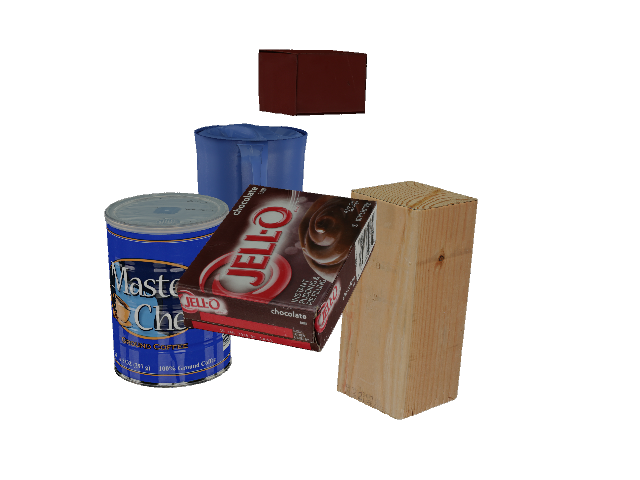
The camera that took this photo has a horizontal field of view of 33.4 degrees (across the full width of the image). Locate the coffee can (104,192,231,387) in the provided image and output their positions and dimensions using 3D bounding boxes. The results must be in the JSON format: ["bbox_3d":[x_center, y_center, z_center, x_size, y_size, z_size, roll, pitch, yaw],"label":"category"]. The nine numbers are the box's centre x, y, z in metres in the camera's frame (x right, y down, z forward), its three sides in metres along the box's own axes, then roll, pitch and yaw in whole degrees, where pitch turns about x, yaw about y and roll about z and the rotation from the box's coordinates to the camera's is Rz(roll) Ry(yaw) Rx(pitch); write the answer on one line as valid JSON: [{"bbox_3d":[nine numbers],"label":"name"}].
[{"bbox_3d":[-0.128,0.040,0.906,0.103,0.140,0.103,0,18,0],"label":"coffee can"}]

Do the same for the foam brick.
[{"bbox_3d":[-0.006,-0.132,0.888,0.078,0.051,0.053,-7,16,-38],"label":"foam brick"}]

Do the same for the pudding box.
[{"bbox_3d":[-0.023,0.014,0.653,0.090,0.039,0.113,9,37,19],"label":"pudding box"}]

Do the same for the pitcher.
[{"bbox_3d":[-0.084,-0.015,1.274,0.145,0.243,0.148,12,17,38],"label":"pitcher"}]

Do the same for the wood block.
[{"bbox_3d":[0.083,0.055,1.038,0.090,0.206,0.090,-11,22,-43],"label":"wood block"}]
